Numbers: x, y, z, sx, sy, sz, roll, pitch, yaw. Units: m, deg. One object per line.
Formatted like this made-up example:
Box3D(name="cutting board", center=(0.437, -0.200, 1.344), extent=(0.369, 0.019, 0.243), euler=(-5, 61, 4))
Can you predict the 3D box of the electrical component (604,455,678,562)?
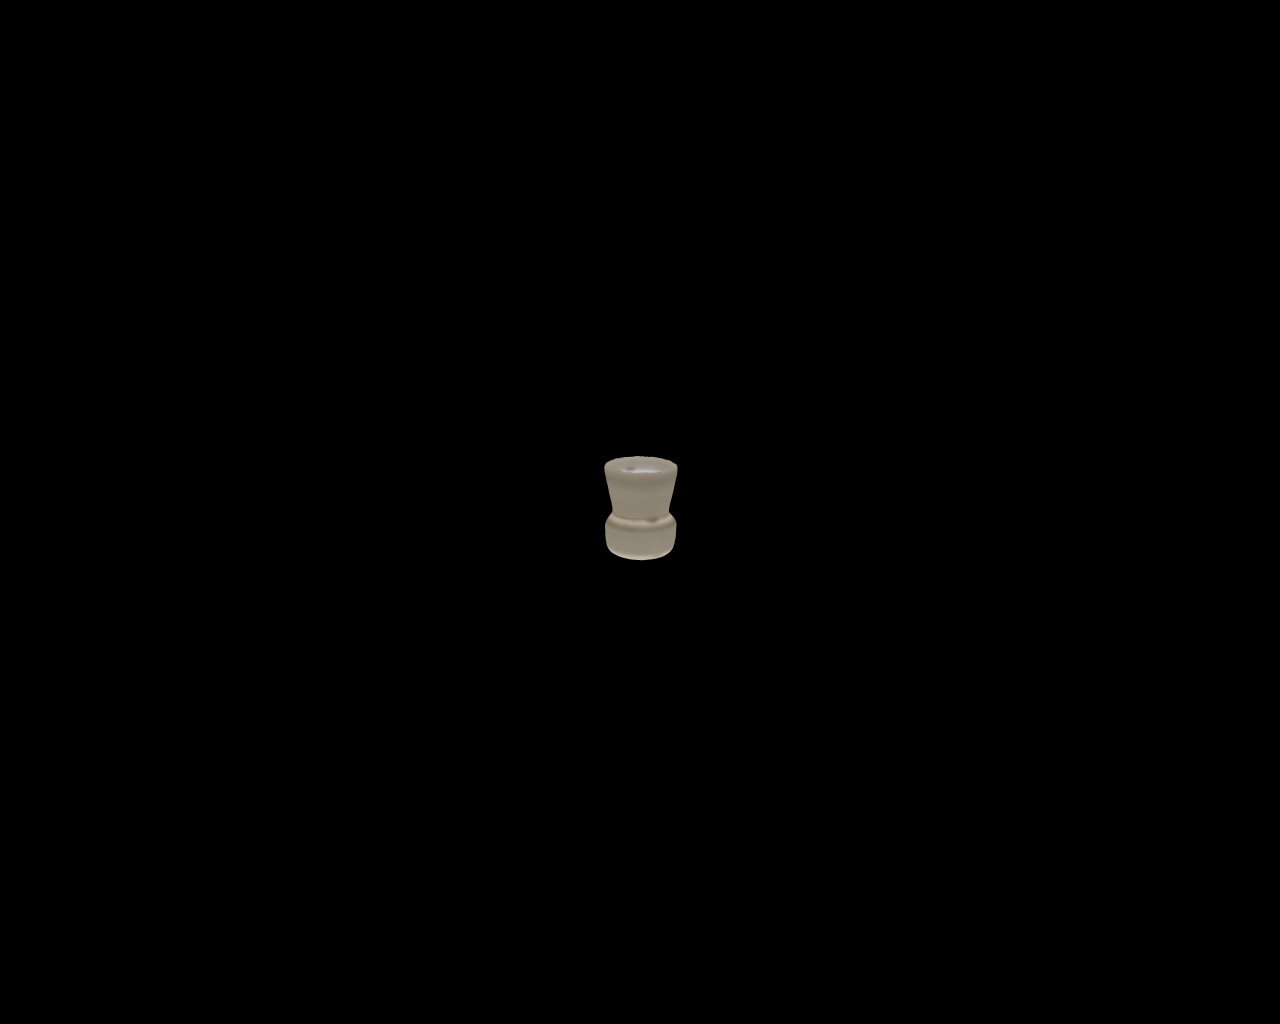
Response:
Box3D(name="electrical component", center=(0.001, -0.003, 0.650), extent=(0.045, 0.055, 0.045), euler=(0, 17, 0))
